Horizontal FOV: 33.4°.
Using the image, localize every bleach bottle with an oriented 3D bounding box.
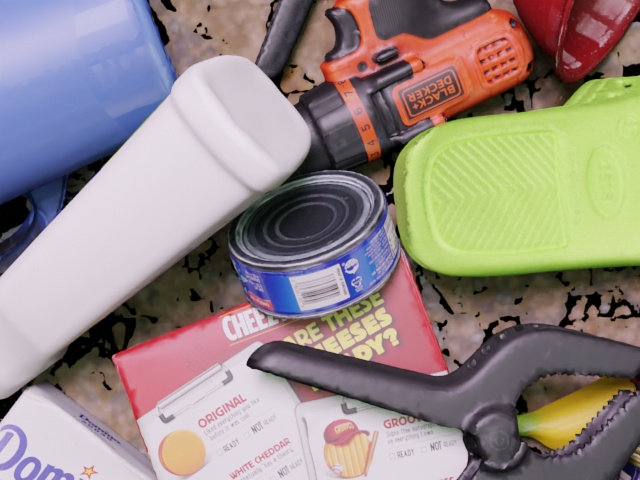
[{"bbox_3d":[-0.118,0.012,0.547,0.251,0.102,0.068,-40,95,19],"label":"bleach bottle"}]

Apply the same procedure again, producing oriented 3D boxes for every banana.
[{"bbox_3d":[0.183,0.058,0.570,0.069,0.037,0.198,25,118,-35],"label":"banana"}]

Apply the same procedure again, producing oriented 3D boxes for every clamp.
[{"bbox_3d":[-0.016,-0.187,0.605,0.171,0.039,0.120,-46,107,-4],"label":"clamp"},{"bbox_3d":[0.082,0.109,0.528,0.210,0.036,0.164,-13,87,-7],"label":"clamp"}]

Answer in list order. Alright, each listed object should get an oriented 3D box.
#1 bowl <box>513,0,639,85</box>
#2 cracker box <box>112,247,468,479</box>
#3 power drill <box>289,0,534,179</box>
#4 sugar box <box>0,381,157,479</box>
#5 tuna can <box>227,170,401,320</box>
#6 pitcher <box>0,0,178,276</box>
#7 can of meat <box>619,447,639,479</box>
[{"bbox_3d":[0.144,-0.165,0.556,0.055,0.162,0.162,31,88,21],"label":"bowl"},{"bbox_3d":[0.004,0.132,0.579,0.164,0.072,0.214,-21,86,-3],"label":"cracker box"},{"bbox_3d":[0.006,-0.132,0.572,0.184,0.057,0.187,-26,111,-5],"label":"power drill"},{"bbox_3d":[-0.174,0.175,0.589,0.093,0.048,0.176,36,89,2],"label":"sugar box"},{"bbox_3d":[-0.004,0.001,0.547,0.086,0.086,0.034,-20,123,-1],"label":"tuna can"},{"bbox_3d":[-0.197,-0.061,0.568,0.242,0.149,0.145,-22,72,-4],"label":"pitcher"},{"bbox_3d":[0.207,0.168,0.584,0.102,0.057,0.084,16,90,2],"label":"can of meat"}]
